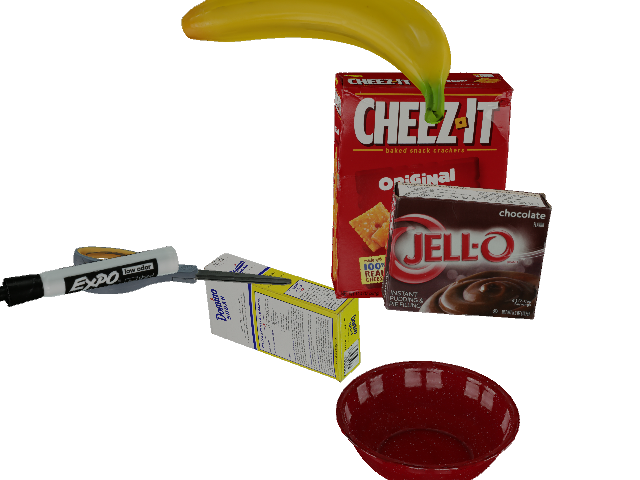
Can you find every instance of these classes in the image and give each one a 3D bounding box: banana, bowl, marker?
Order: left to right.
[{"bbox_3d":[-0.154,0.024,0.710,0.120,0.020,0.020,-11,5,-25],"label":"marker"},{"bbox_3d":[0.004,-0.128,0.638,0.198,0.069,0.037,23,-30,32],"label":"banana"},{"bbox_3d":[0.094,0.173,0.952,0.162,0.055,0.162,-1,27,0],"label":"bowl"}]

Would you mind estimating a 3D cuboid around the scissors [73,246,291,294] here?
[{"bbox_3d":[-0.134,0.035,0.962,0.202,0.016,0.096,10,20,10],"label":"scissors"}]

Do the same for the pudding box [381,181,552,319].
[{"bbox_3d":[0.105,0.007,0.778,0.113,0.090,0.039,3,25,-1],"label":"pudding box"}]

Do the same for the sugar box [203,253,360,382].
[{"bbox_3d":[-0.042,0.081,1.152,0.176,0.093,0.048,19,38,31],"label":"sugar box"}]

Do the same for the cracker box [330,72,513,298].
[{"bbox_3d":[0.095,-0.052,1.040,0.164,0.214,0.072,-1,21,-5],"label":"cracker box"}]
